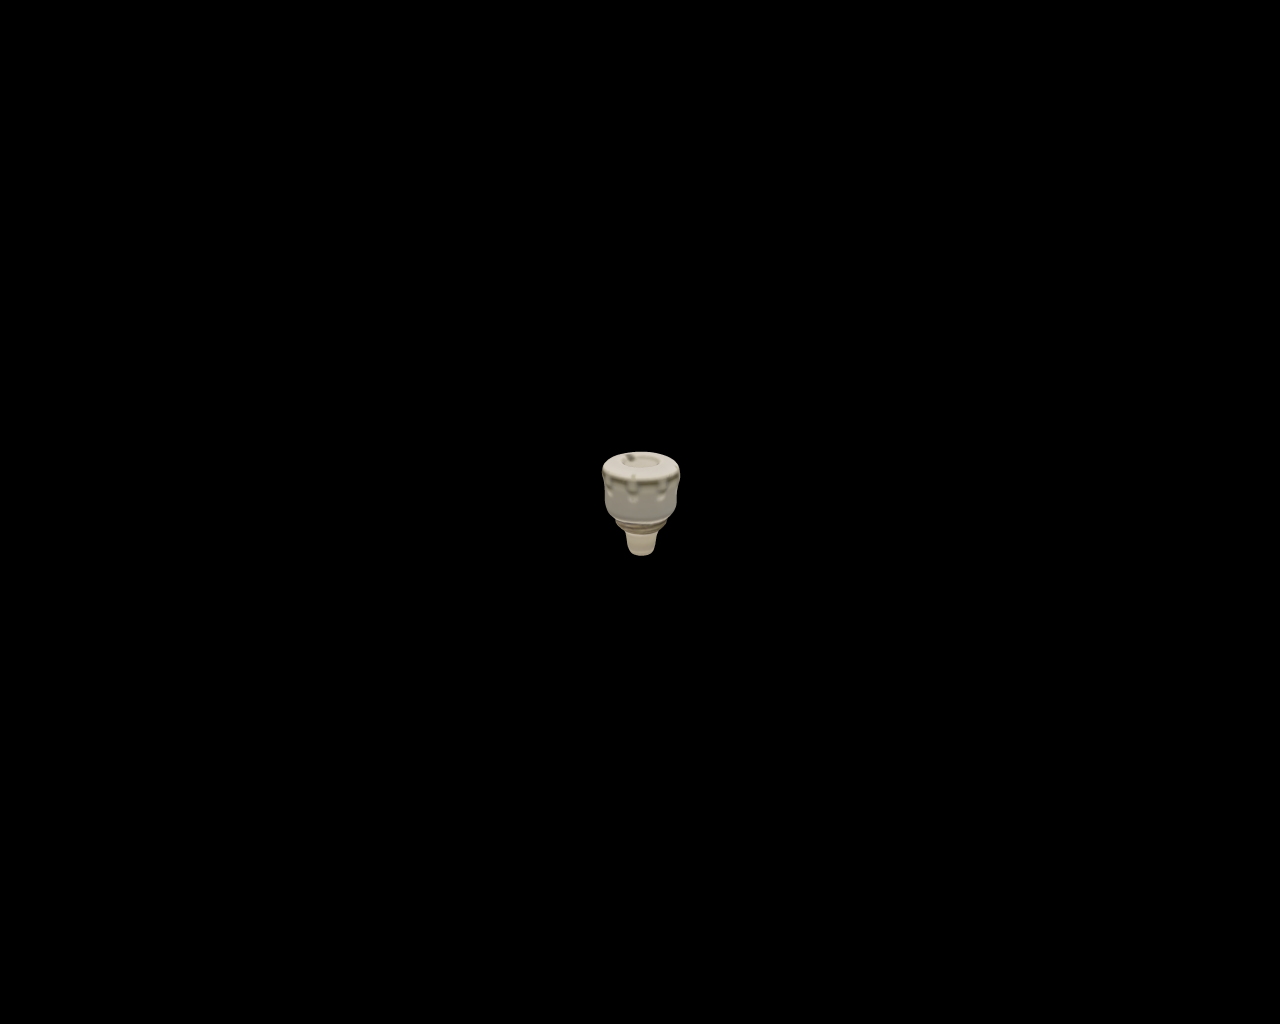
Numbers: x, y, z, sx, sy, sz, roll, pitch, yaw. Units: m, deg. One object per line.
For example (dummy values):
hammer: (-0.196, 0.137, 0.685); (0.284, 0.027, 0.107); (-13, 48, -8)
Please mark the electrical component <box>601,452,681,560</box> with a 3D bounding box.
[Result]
electrical component: (0.001, -0.003, 0.650); (0.048, 0.062, 0.048); (0, 22, 0)
